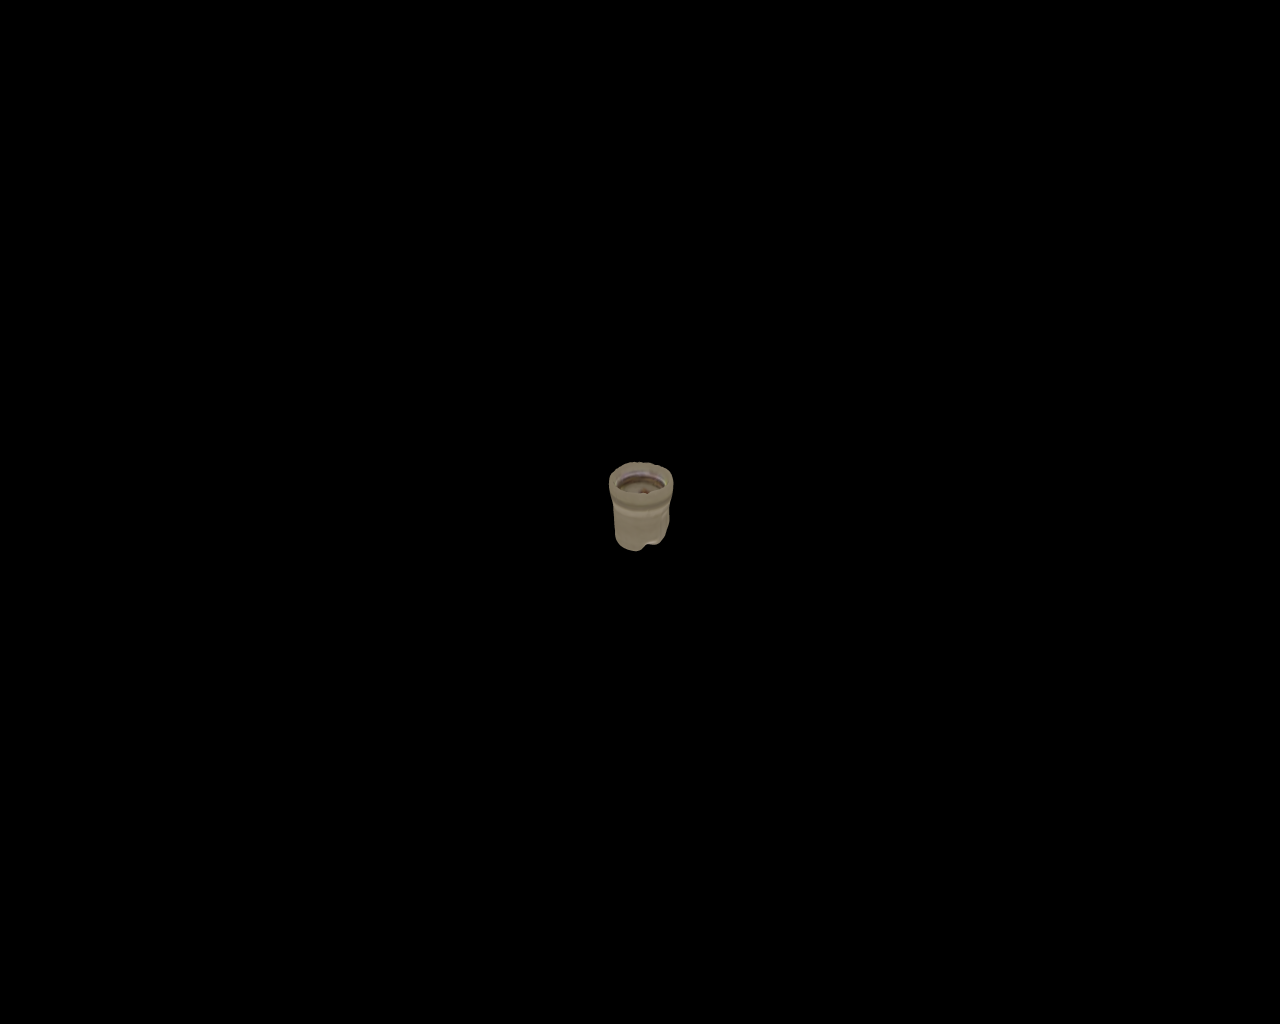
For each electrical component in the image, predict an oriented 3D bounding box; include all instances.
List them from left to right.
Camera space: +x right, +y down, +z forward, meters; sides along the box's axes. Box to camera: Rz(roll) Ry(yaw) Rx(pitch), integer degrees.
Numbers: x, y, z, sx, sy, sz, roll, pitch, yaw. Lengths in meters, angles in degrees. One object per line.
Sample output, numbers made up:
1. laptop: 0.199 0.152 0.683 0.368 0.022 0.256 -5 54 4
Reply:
1. electrical component: 0.001 -0.003 0.650 0.040 0.046 0.040 0 34 0
